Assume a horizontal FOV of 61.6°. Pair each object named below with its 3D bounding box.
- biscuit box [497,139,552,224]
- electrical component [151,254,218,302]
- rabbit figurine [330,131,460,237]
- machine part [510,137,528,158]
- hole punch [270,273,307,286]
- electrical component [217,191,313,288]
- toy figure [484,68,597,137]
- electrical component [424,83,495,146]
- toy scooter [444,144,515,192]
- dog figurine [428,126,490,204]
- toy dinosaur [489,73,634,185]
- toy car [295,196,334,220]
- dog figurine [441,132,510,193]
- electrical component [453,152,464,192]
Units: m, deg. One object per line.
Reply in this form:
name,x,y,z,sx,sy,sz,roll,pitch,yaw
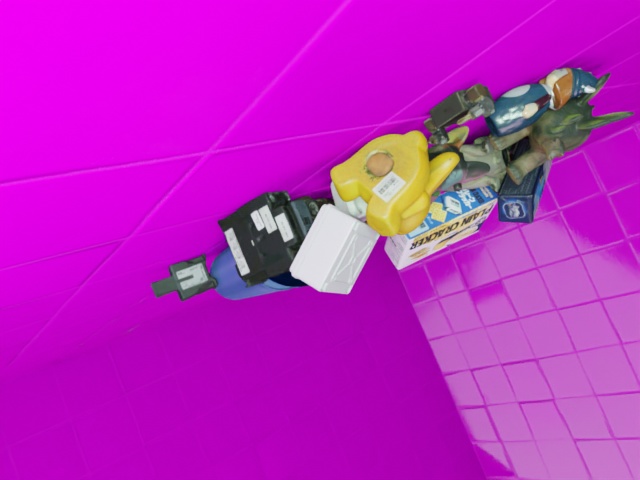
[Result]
biscuit box,0.377,-0.112,0.985,0.063,0.059,0.203,5,-140,31
electrical component,-0.267,0.081,1.046,0.119,0.075,0.048,-25,176,-22
rabbit figurine,0.111,-0.075,0.757,0.162,0.122,0.173,-52,147,-8
machine part,0.479,-0.227,1.177,0.179,0.056,0.179,-24,175,-2
hole punch,-0.049,0.027,0.872,0.142,0.092,0.115,-7,169,40
electrical component,-0.070,-0.005,0.779,0.134,0.115,0.058,-24,177,32
toy figure,0.308,-0.196,0.746,0.154,0.064,0.057,-28,136,6
electrical component,0.173,-0.154,0.667,0.078,0.045,0.102,-16,172,-39
toy scooter,0.330,-0.158,1.164,0.184,0.075,0.135,-28,175,7
dog figurine,0.176,-0.101,0.911,0.219,0.108,0.191,-28,172,28
toy dinosaur,0.393,-0.187,0.887,0.199,0.105,0.471,-25,-172,25
toy car,-0.014,-0.048,0.907,0.089,0.053,0.202,-6,180,30
dog figurine,0.263,-0.138,1.055,0.191,0.121,0.172,-8,-178,36
electrical component,0.226,-0.125,0.945,0.021,0.094,0.063,4,162,-26
